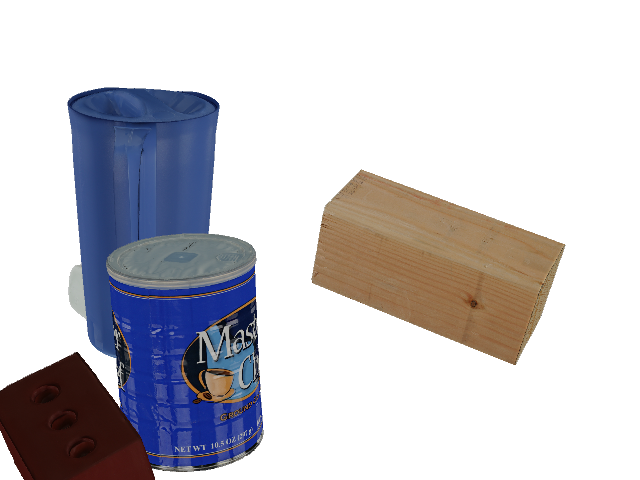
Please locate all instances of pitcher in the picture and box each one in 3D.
[{"bbox_3d":[-0.163,-0.012,0.977,0.145,0.243,0.148,21,27,39],"label":"pitcher"}]

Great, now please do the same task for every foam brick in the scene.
[{"bbox_3d":[-0.123,0.106,0.533,0.052,0.051,0.078,-26,42,-24],"label":"foam brick"}]

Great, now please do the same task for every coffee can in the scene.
[{"bbox_3d":[-0.094,0.076,0.754,0.103,0.140,0.103,-1,17,0],"label":"coffee can"}]

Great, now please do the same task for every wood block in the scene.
[{"bbox_3d":[0.107,0.022,0.992,0.206,0.091,0.090,22,36,17],"label":"wood block"}]

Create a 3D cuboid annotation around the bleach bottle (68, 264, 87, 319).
[{"bbox_3d":[-0.211,0.058,1.465,0.250,0.068,0.103,-10,27,-44],"label":"bleach bottle"}]
